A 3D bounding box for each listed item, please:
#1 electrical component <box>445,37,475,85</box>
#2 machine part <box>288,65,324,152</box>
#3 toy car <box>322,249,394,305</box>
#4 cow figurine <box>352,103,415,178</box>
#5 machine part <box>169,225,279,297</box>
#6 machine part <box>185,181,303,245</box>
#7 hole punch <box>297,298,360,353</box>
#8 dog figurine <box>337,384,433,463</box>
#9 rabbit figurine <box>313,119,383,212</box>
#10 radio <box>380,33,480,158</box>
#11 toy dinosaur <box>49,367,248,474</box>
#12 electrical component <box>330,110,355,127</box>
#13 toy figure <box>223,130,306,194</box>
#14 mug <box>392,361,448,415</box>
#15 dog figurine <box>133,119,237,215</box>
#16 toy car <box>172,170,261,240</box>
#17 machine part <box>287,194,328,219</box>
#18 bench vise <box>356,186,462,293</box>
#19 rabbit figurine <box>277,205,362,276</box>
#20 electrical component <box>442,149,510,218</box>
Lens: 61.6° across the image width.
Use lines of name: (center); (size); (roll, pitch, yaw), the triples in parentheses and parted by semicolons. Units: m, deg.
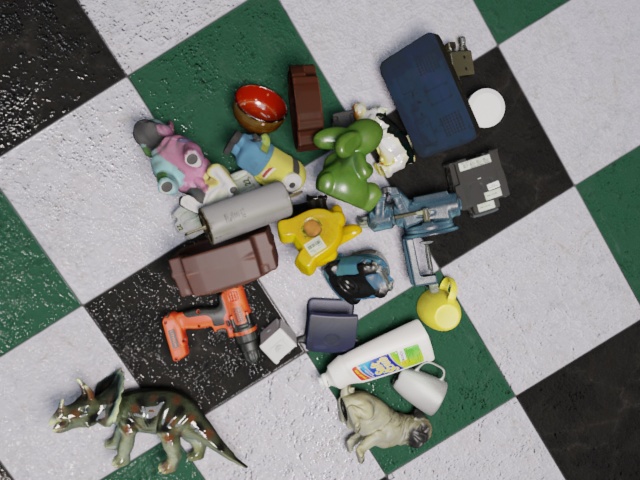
electrical component: (0.282, -0.371, 1.137); (0.078, 0.045, 0.102); (-22, 101, -29)
machine part: (-0.028, -0.261, 1.070); (0.056, 0.179, 0.179); (-8, 97, -5)
toy car: (0.091, 0.065, 1.138); (0.109, 0.162, 0.103); (53, 50, -18)
cow figurine: (0.136, -0.223, 1.131); (0.098, 0.068, 0.167); (-28, 100, -5)
machine part: (-0.186, 0.039, 1.076); (0.201, 0.201, 0.087); (-18, 100, -1)
machine part: (-0.143, -0.054, 1.035); (0.243, 0.079, 0.079); (-21, 98, -21)
hole punch: (0.024, 0.193, 1.164); (0.142, 0.092, 0.115); (2, 100, -7)
dog figurine: (0.147, 0.387, 1.197); (0.191, 0.121, 0.172); (-13, 100, -16)
rabbit figurine: (0.054, -0.163, 1.042); (0.159, 0.121, 0.170); (21, 94, -48)
radio: (0.225, -0.291, 1.106); (0.131, 0.073, 0.229); (-22, 97, 26)
toy dinosaur: (-0.347, 0.383, 1.155); (0.405, 0.131, 0.192); (7, 96, -10)
electrical component: (0.055, -0.207, 1.125); (0.048, 0.075, 0.119); (-13, 93, -1)
toy figure: (-0.107, -0.160, 1.099); (0.180, 0.082, 0.089); (34, 60, -20)
mug: (0.222, 0.317, 1.192); (0.107, 0.081, 0.109); (26, 99, 3)
dog figurine: (-0.280, -0.157, 1.076); (0.108, 0.219, 0.191); (-49, 135, 6)
toy car: (-0.218, -0.076, 1.134); (0.202, 0.056, 0.073); (-32, 97, 0)
machine part: (-0.050, -0.062, 1.138); (0.139, 0.084, 0.039); (-5, 58, 3)
bench vise: (0.197, -0.002, 1.137); (0.224, 0.129, 0.240); (-11, 93, 1)
rabbit figurine: (-0.002, -0.003, 1.108); (0.162, 0.173, 0.122); (-41, 71, -13)
electrical component: (0.339, -0.118, 1.160); (0.115, 0.058, 0.134); (-16, 97, 1)
